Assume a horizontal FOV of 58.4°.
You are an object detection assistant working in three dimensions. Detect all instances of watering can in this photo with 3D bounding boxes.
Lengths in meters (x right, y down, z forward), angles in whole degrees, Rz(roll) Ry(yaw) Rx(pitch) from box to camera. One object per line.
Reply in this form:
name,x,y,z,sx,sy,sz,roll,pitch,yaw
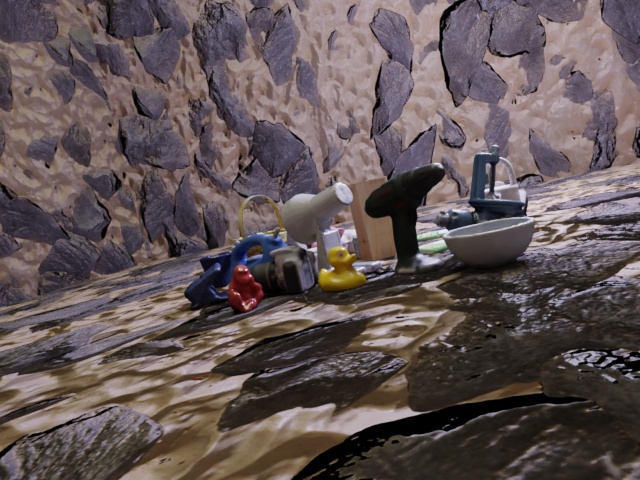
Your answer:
watering can,0.442,-0.109,1.426,0.101,0.194,0.173,-13,5,-2

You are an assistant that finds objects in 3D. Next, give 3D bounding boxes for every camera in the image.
camera,-0.087,0.067,1.289,0.136,0.101,0.143,-11,5,14

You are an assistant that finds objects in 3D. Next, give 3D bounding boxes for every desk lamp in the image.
desk lamp,0.022,-0.018,1.325,0.202,0.213,0.118,-8,6,44

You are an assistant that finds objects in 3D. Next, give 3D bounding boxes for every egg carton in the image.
egg carton,0.066,0.010,1.792,0.107,0.069,0.150,-14,5,-22

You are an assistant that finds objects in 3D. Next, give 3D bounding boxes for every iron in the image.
iron,-0.166,0.051,1.455,0.257,0.141,0.119,-9,6,42

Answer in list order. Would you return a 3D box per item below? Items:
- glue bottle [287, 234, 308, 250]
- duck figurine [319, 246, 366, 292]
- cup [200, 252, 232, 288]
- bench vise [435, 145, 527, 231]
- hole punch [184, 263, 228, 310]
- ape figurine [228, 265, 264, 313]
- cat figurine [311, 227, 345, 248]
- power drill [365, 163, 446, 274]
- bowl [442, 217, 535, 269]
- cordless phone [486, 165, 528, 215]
glue bottle,-0.072,-0.002,1.654,0.037,0.173,0.078,-16,6,-33
duck figurine,0.039,0.056,1.168,0.104,0.086,0.078,-9,6,39
cup,-0.277,0.086,1.631,0.117,0.095,0.092,-11,5,23
bench vise,0.355,-0.089,1.249,0.208,0.220,0.121,-15,5,-28
hole punch,-0.273,0.108,1.358,0.101,0.091,0.108,-13,5,-10
ape figurine,-0.156,0.097,1.168,0.078,0.092,0.076,-15,5,-26
cat figurine,0.015,0.006,1.667,0.127,0.118,0.067,-9,6,41
power drill,0.186,-0.039,1.169,0.076,0.208,0.228,-16,6,-34
bowl,0.314,0.010,1.050,0.167,0.075,0.167,-12,4,1
cordless phone,0.522,-0.142,1.670,0.147,0.185,0.094,-9,6,37
